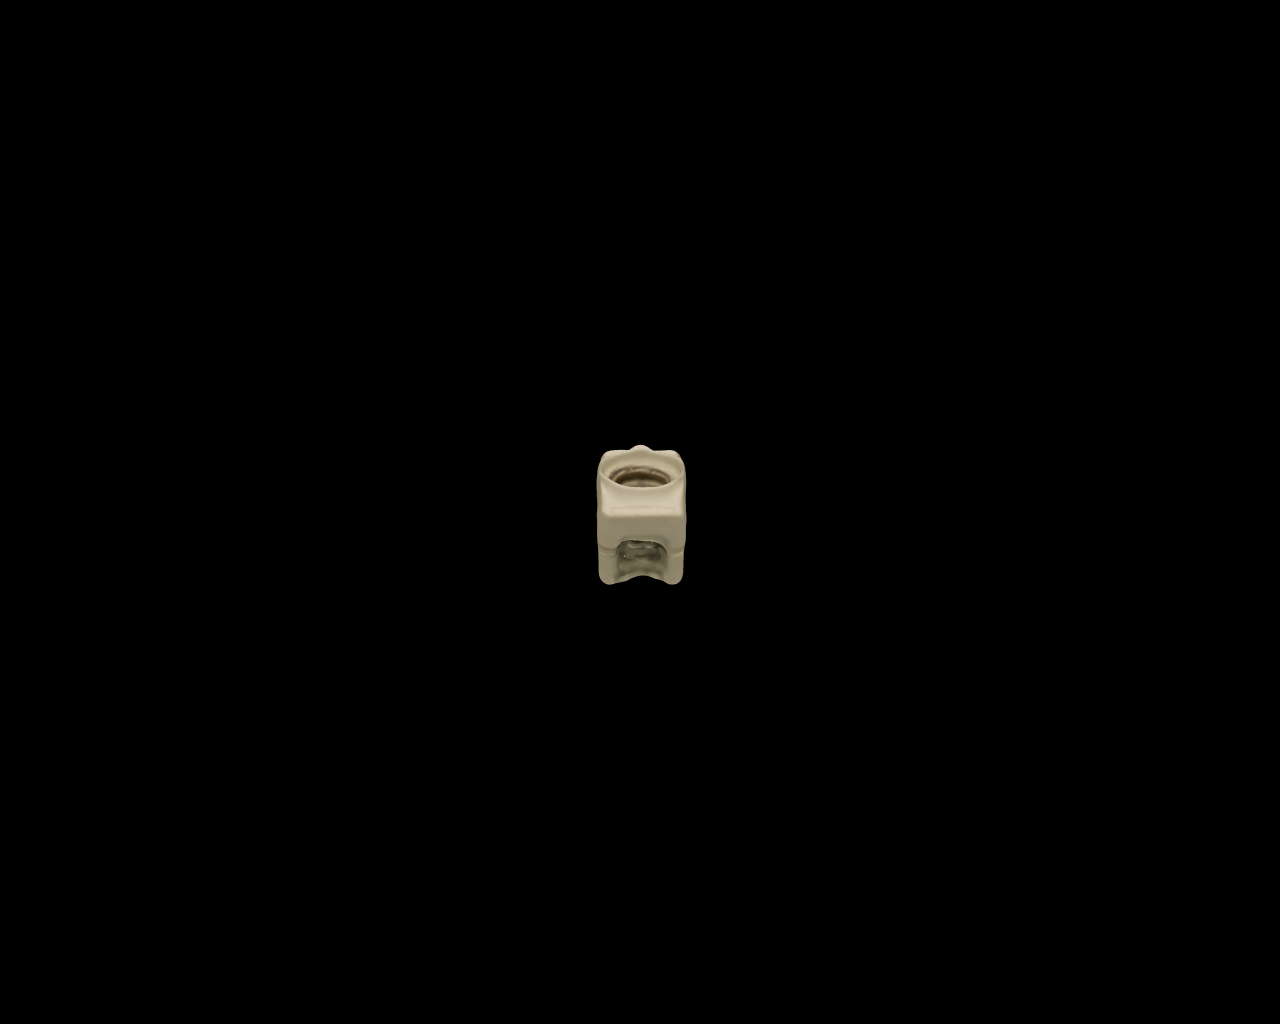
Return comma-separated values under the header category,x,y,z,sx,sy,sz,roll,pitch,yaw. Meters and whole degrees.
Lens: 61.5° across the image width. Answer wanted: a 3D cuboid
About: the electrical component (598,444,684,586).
category,x,y,z,sx,sy,sz,roll,pitch,yaw
electrical component,0.001,-0.003,0.650,0.050,0.055,0.090,0,29,0
